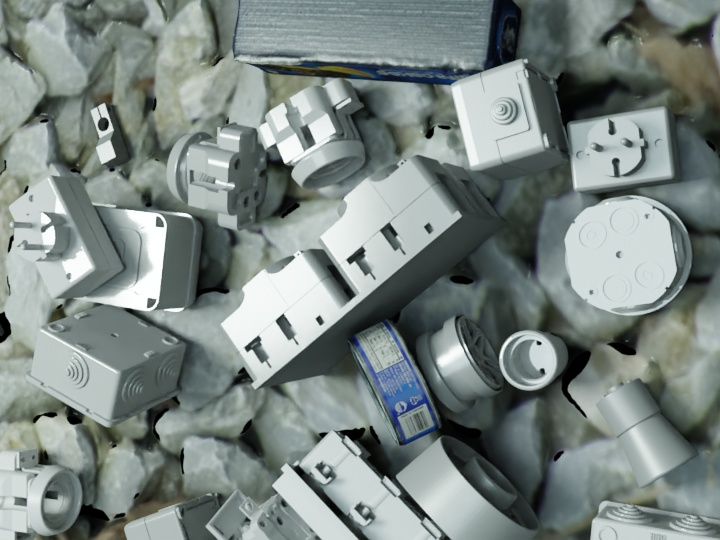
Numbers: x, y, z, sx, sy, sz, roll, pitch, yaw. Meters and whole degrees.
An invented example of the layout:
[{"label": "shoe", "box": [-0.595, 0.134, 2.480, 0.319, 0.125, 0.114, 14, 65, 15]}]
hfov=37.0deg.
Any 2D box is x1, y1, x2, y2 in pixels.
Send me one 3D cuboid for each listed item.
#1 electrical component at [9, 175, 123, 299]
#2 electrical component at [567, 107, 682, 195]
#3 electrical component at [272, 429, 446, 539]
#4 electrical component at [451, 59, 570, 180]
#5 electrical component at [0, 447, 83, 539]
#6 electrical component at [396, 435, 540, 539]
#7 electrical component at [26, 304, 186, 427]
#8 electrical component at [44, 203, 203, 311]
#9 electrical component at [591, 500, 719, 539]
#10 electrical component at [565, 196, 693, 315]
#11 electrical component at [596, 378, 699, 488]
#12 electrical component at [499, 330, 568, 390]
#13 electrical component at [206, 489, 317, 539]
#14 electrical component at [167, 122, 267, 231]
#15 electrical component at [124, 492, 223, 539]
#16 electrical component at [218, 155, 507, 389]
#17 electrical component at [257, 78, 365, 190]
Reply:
[{"label": "electrical component", "box": [-0.232, -0.025, 0.806, 0.047, 0.076, 0.083, -33, 78, 19]}, {"label": "electrical component", "box": [0.168, -0.078, 0.697, 0.066, 0.077, 0.047, -7, 88, 23]}, {"label": "electrical component", "box": [0.005, 0.177, 0.770, 0.063, 0.078, 0.121, -46, 73, -2]}, {"label": "electrical component", "box": [0.098, -0.098, 0.717, 0.061, 0.096, 0.061, -15, 84, 23]}, {"label": "electrical component", "box": [-0.271, 0.190, 0.897, 0.057, 0.058, 0.078, 0, 90, 26]}, {"label": "electrical component", "box": [0.072, 0.162, 0.730, 0.099, 0.099, 0.064, 44, 100, 17]}, {"label": "electrical component", "box": [-0.197, 0.071, 0.844, 0.100, 0.100, 0.048, 25, 112, 21]}, {"label": "electrical component", "box": [-0.188, -0.011, 0.861, 0.113, 0.057, 0.078, 8, 93, 23]}, {"label": "electrical component", "box": [0.194, 0.205, 0.702, 0.100, 0.048, 0.099, 5, 92, 23]}, {"label": "electrical component", "box": [0.175, -0.010, 0.708, 0.080, 0.051, 0.080, 0, 90, 23]}, {"label": "electrical component", "box": [0.186, 0.105, 0.710, 0.044, 0.044, 0.065, -37, 72, 19]}, {"label": "electrical component", "box": [0.121, 0.060, 0.734, 0.040, 0.046, 0.040, 0, 90, 23]}, {"label": "electrical component", "box": [-0.069, 0.201, 0.801, 0.081, 0.042, 0.064, 46, 132, -4]}, {"label": "electrical component", "box": [-0.110, -0.075, 0.826, 0.057, 0.058, 0.078, 14, 113, 24]}, {"label": "electrical component", "box": [-0.136, 0.231, 0.836, 0.061, 0.062, 0.096, -23, 81, 22]}, {"label": "electrical component", "box": [0.000, 0.000, 0.754, 0.186, 0.105, 0.060, -40, 75, 18]}, {"label": "electrical component", "box": [-0.030, -0.096, 0.794, 0.078, 0.058, 0.057, -29, 76, 21]}]
